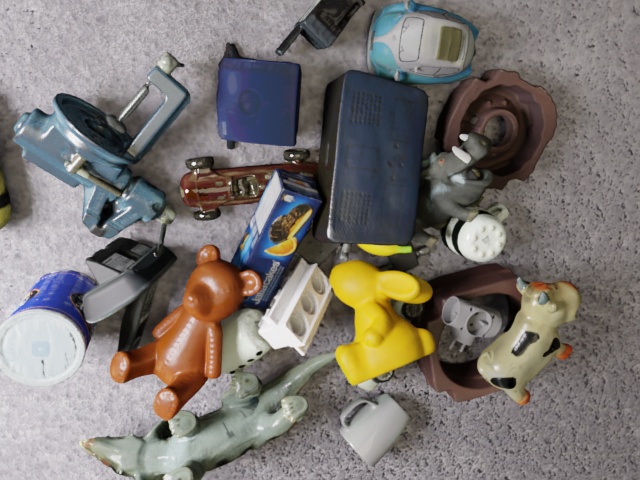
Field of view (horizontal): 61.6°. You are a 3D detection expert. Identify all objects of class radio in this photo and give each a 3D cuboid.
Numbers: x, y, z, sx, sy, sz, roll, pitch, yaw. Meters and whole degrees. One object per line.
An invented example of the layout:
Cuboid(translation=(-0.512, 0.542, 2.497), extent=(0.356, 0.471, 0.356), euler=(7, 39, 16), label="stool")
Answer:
Cuboid(translation=(0.069, -0.105, 0.745), extent=(0.131, 0.073, 0.229), euler=(6, 91, -18), label="radio")

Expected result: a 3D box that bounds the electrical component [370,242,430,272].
Cuboid(translation=(0.127, 0.019, 0.853), extent=(0.094, 0.021, 0.063), euler=(-23, 110, -4), label="electrical component")

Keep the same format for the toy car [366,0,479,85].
Cuboid(translation=(0.149, -0.260, 0.729), extent=(0.162, 0.103, 0.109), euler=(5, 107, -12), label="toy car")

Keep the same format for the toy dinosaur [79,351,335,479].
Cuboid(translation=(-0.140, 0.285, 0.822), extent=(0.405, 0.192, 0.131), euler=(-19, 75, -21), label="toy dinosaur")

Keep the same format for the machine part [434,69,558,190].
Cuboid(translation=(0.261, -0.165, 0.809), extent=(0.179, 0.056, 0.179), euler=(-3, 108, -10), label="machine part")

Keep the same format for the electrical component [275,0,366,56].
Cuboid(translation=(-0.003, -0.278, 0.703), extent=(0.047, 0.075, 0.119), euler=(38, 92, -20), label="electrical component")

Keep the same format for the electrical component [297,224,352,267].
Cuboid(translation=(-0.001, -0.001, 0.806), extent=(0.078, 0.045, 0.102), euler=(-44, 111, 2), label="electrical component")

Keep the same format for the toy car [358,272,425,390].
Cuboid(translation=(0.107, 0.144, 0.860), extent=(0.056, 0.073, 0.201), euler=(19, 102, -15), label="toy car")

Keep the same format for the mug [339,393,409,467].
Cuboid(translation=(0.090, 0.306, 0.911), extent=(0.107, 0.081, 0.109), euler=(-42, 104, -9), label="mug")

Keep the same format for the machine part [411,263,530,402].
Cuboid(translation=(0.258, 0.150, 0.891), extent=(0.201, 0.087, 0.200), euler=(-15, 110, -9), label="machine part")

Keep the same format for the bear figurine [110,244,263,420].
Cuboid(translation=(-0.168, 0.112, 0.705), extent=(0.120, 0.132, 0.195), euler=(34, 110, 16), label="bear figurine")

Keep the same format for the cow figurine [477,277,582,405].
Cuboid(translation=(0.317, 0.141, 0.814), extent=(0.127, 0.086, 0.195), euler=(36, 97, -27), label="cow figurine")

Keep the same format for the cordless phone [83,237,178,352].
Cuboid(translation=(-0.266, 0.100, 0.726), extent=(0.089, 0.147, 0.184), euler=(17, 106, -2), label="cordless phone")

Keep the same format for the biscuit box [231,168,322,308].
Cuboid(translation=(-0.070, 0.003, 0.753), extent=(0.063, 0.059, 0.202), euler=(14, 122, -25), label="biscuit box")

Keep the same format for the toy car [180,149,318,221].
Cuboid(translation=(-0.094, -0.078, 0.758), extent=(0.202, 0.053, 0.089), euler=(-5, 105, -10), label="toy car")

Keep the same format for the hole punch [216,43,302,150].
Cuboid(translation=(-0.079, -0.182, 0.711), extent=(0.116, 0.092, 0.142), euler=(1, 110, -9), label="hole punch")

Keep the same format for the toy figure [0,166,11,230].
Cuboid(translation=(-0.434, -0.091, 0.662), extent=(0.089, 0.082, 0.180), euler=(4, 104, -12), label="toy figure")

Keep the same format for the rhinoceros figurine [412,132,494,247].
Cuboid(translation=(0.181, -0.075, 0.778), extent=(0.112, 0.073, 0.190), euler=(42, 133, 1), label="rhinoceros figurine")

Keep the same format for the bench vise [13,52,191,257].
Cuboid(translation=(-0.240, -0.121, 0.675), extent=(0.223, 0.129, 0.240), euler=(40, 102, -19), label="bench vise")

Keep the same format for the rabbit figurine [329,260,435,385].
Cuboid(translation=(0.078, 0.101, 0.766), extent=(0.162, 0.121, 0.173), euler=(-32, 70, 19), label="rabbit figurine")
